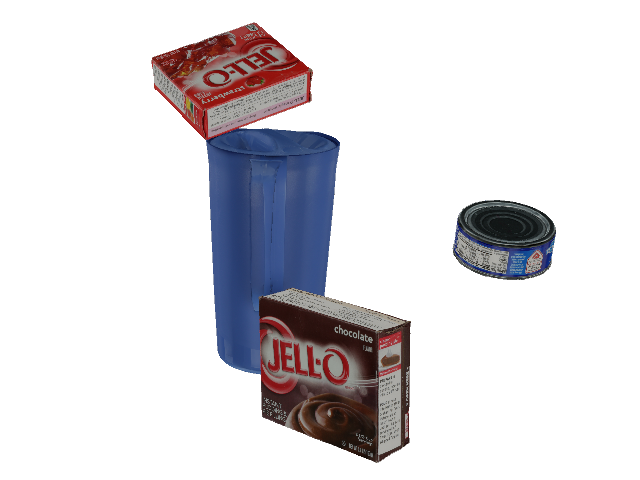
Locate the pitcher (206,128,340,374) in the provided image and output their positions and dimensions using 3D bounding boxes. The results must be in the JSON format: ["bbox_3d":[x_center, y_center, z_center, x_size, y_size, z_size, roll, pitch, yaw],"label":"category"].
[{"bbox_3d":[-0.052,0.012,1.086,0.148,0.243,0.145,-14,23,-42],"label":"pitcher"}]

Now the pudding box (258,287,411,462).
[{"bbox_3d":[0.008,0.087,0.716,0.114,0.090,0.039,12,20,41],"label":"pudding box"}]

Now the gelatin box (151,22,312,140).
[{"bbox_3d":[-0.061,-0.113,0.741,0.089,0.030,0.073,-24,49,-25],"label":"gelatin box"}]

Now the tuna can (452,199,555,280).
[{"bbox_3d":[0.159,-0.002,0.921,0.086,0.034,0.086,2,29,-2],"label":"tuna can"}]
